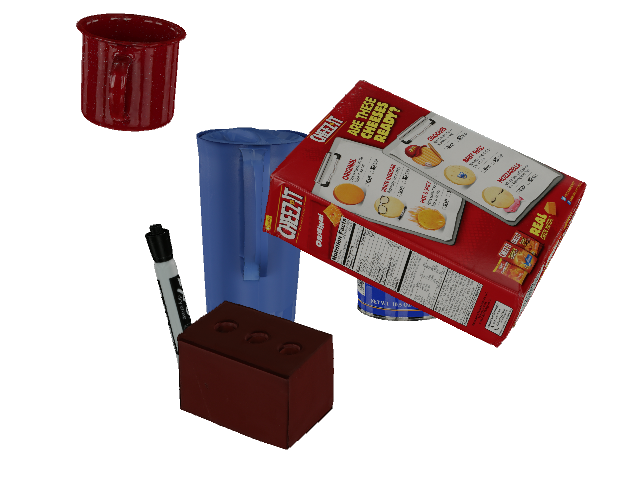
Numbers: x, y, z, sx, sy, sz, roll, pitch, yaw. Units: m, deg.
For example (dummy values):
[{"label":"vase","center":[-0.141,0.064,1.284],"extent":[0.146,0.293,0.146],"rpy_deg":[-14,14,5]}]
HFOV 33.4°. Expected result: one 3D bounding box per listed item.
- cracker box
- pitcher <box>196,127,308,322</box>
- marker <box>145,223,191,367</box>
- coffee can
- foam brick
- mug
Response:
[{"label":"cracker box","center":[0.085,-0.026,0.862],"extent":[0.214,0.072,0.164],"rpy_deg":[26,44,14]},{"label":"pitcher","center":[-0.082,-0.010,1.269],"extent":[0.145,0.243,0.148],"rpy_deg":[12,18,38]},{"label":"marker","center":[-0.116,0.045,0.839],"extent":[0.020,0.121,0.020],"rpy_deg":[-11,16,3]},{"label":"coffee can","center":[0.086,0.000,1.086],"extent":[0.103,0.140,0.103],"rpy_deg":[-2,14,0]},{"label":"foam brick","center":[-0.037,0.077,0.621],"extent":[0.078,0.051,0.052],"rpy_deg":[15,28,25]},{"label":"mug","center":[-0.166,-0.141,0.919],"extent":[0.093,0.081,0.117],"rpy_deg":[5,26,-6]}]
